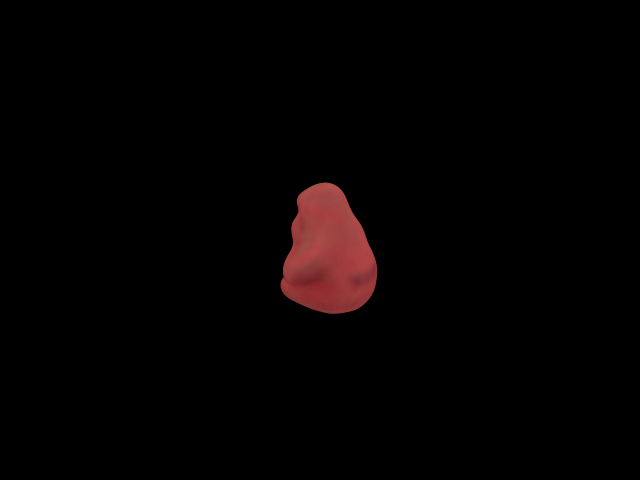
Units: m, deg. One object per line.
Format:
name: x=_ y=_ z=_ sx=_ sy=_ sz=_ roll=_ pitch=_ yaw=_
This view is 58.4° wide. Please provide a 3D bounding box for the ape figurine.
ape figurine: x=0.004 y=0.001 z=0.400 sx=0.075 sy=0.092 sz=0.078 roll=27 pitch=42 yaw=36
